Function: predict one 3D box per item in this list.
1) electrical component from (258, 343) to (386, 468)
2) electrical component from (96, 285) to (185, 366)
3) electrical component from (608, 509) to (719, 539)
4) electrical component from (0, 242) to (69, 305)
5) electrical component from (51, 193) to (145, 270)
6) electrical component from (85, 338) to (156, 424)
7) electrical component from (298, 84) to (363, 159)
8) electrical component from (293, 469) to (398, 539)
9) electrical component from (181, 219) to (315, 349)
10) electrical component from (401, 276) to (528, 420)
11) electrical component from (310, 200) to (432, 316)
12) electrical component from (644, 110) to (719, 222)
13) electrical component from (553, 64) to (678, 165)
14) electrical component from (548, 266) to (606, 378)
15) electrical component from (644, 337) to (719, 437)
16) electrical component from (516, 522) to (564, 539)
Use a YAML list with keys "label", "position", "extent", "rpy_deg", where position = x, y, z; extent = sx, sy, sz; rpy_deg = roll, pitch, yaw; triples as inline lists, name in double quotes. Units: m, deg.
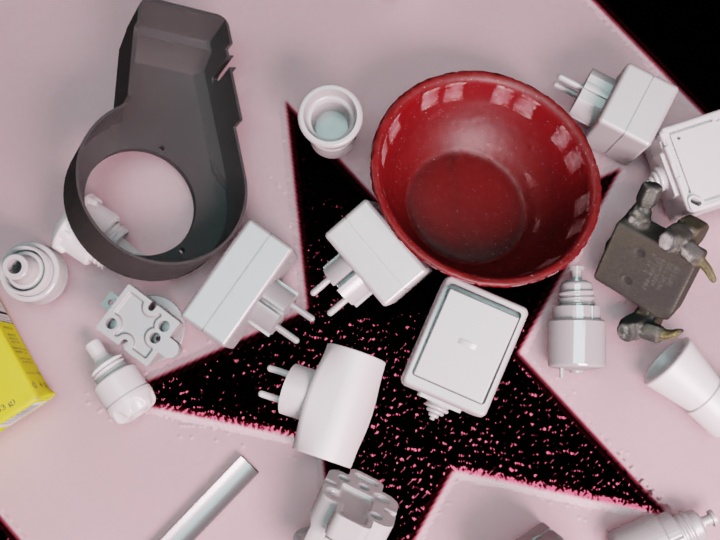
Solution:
- label: "electrical component"
  position: [-0.031, 0.089, 0.749]
  extent: [0.079, 0.043, 0.077]
  rpy_deg: [17, 80, 12]
- label: "electrical component"
  position: [-0.149, 0.040, 0.750]
  extent: [0.066, 0.055, 0.048]
  rpy_deg: [36, 86, 4]
- label: "electrical component"
  position: [0.207, 0.185, 0.736]
  extent: [0.078, 0.040, 0.040]
  rpy_deg: [-23, 84, -2]
- label: "electrical component"
  position: [-0.232, 0.001, 0.752]
  extent: [0.043, 0.062, 0.043]
  rpy_deg: [0, 84, 1]
- label: "electrical component"
  position: [-0.184, -0.021, 0.764]
  extent: [0.062, 0.048, 0.048]
  rpy_deg: [34, 85, -3]
- label: "electrical component"
  position: [-0.173, 0.076, 0.758]
  extent: [0.035, 0.035, 0.061]
  rpy_deg: [-35, 82, -3]
- label: "electrical component"
  position: [-0.020, -0.101, 0.759]
  extent: [0.044, 0.065, 0.044]
  rpy_deg: [0, 84, 0]
- label: "electrical component"
  position: [-0.012, 0.177, 0.727]
  extent: [0.058, 0.078, 0.057]
  rpy_deg: [26, 104, 2]
- label: "electrical component"
  position: [-0.068, 0.021, 0.755]
  extent: [0.076, 0.047, 0.083]
  rpy_deg: [35, 85, 4]
- label: "electrical component"
  position: [0.069, 0.059, 0.742]
  extent: [0.062, 0.061, 0.096]
  rpy_deg: [23, 85, 3]
- label: "electrical component"
  position: [0.000, 0.000, 0.757]
  extent: [0.077, 0.047, 0.065]
  rpy_deg: [-41, 85, 8]
- label: "electrical component"
  position: [0.244, -0.074, 0.754]
  extent: [0.096, 0.061, 0.061]
  rpy_deg: [-18, 84, -1]
- label: "electrical component"
  position: [0.172, -0.117, 0.758]
  extent: [0.077, 0.065, 0.047]
  rpy_deg: [28, 85, 4]
- label: "electrical component"
  position: [0.152, 0.037, 0.754]
  extent: [0.040, 0.040, 0.078]
  rpy_deg: [1, 84, 1]
- label: "electrical component"
  position: [0.237, 0.084, 0.748]
  extent: [0.065, 0.044, 0.044]
  rpy_deg: [42, 86, 0]
- label: "electrical component"
  position: [0.117, 0.209, 0.707]
  extent: [0.059, 0.095, 0.053]
  rpy_deg: [-33, 85, -3]
